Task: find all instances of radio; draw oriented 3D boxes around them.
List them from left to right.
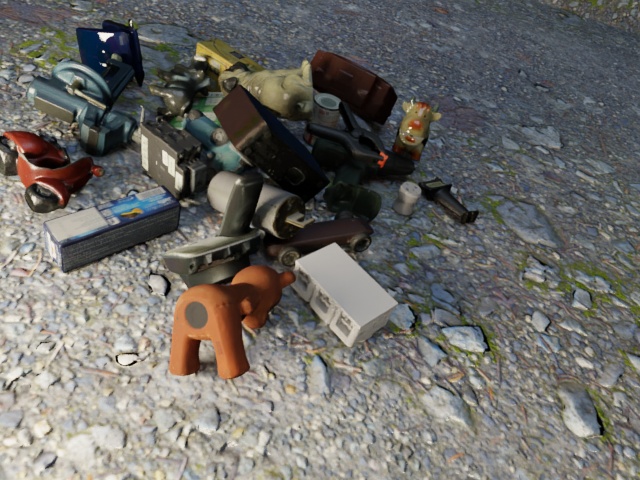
[{"bbox_3d":[-0.082,-0.166,0.977,0.229,0.073,0.131,36,18,-49],"label":"radio"}]

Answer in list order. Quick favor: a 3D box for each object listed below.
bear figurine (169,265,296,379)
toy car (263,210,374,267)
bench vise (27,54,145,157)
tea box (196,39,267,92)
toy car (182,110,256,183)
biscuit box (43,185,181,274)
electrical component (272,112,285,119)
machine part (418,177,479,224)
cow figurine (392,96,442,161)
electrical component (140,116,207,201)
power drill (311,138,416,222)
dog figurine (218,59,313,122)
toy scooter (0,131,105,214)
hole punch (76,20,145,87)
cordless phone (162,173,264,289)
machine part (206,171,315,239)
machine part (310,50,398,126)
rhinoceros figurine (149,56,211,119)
[{"bbox_3d":[-0.116,0.106,0.761,0.120,0.131,0.196,-3,1,24],"label":"bear figurine"},{"bbox_3d":[-0.002,-0.003,0.946,0.202,0.053,0.089,-10,38,-24],"label":"toy car"},{"bbox_3d":[-0.416,-0.277,1.031,0.224,0.128,0.241,16,49,-3],"label":"bench vise"},{"bbox_3d":[-0.207,-0.378,1.234,0.170,0.098,0.068,37,43,16],"label":"tea box"},{"bbox_3d":[-0.206,-0.164,1.001,0.162,0.109,0.103,36,85,24],"label":"toy car"},{"bbox_3d":[-0.317,-0.022,0.839,0.203,0.062,0.059,-25,57,-39],"label":"biscuit box"},{"bbox_3d":[-0.113,-0.297,1.208,0.094,0.063,0.021,7,56,-12],"label":"electrical component"},{"bbox_3d":[0.278,-0.086,1.156,0.084,0.039,0.139,-14,49,-43],"label":"machine part"},{"bbox_3d":[0.209,-0.243,1.179,0.086,0.127,0.195,19,13,6],"label":"cow figurine"},{"bbox_3d":[-0.256,-0.136,0.945,0.134,0.114,0.058,39,49,20],"label":"electrical component"},{"bbox_3d":[0.091,-0.132,1.102,0.232,0.086,0.207,16,46,-6],"label":"power drill"},{"bbox_3d":[-0.112,-0.298,1.096,0.191,0.121,0.172,-3,25,-6],"label":"dog figurine"},{"bbox_3d":[-0.444,-0.122,0.889,0.184,0.075,0.135,43,47,20],"label":"toy scooter"},{"bbox_3d":[-0.446,-0.398,1.145,0.116,0.142,0.092,22,38,24],"label":"hole punch"},{"bbox_3d":[-0.151,-0.016,0.806,0.146,0.184,0.089,-19,59,-36],"label":"cordless phone"},{"bbox_3d":[-0.110,-0.062,0.911,0.244,0.079,0.079,24,38,35],"label":"machine part"},{"bbox_3d":[0.076,-0.358,1.264,0.201,0.087,0.201,30,9,12],"label":"machine part"},{"bbox_3d":[-0.291,-0.334,1.150,0.112,0.073,0.190,-1,43,9],"label":"rhinoceros figurine"}]
